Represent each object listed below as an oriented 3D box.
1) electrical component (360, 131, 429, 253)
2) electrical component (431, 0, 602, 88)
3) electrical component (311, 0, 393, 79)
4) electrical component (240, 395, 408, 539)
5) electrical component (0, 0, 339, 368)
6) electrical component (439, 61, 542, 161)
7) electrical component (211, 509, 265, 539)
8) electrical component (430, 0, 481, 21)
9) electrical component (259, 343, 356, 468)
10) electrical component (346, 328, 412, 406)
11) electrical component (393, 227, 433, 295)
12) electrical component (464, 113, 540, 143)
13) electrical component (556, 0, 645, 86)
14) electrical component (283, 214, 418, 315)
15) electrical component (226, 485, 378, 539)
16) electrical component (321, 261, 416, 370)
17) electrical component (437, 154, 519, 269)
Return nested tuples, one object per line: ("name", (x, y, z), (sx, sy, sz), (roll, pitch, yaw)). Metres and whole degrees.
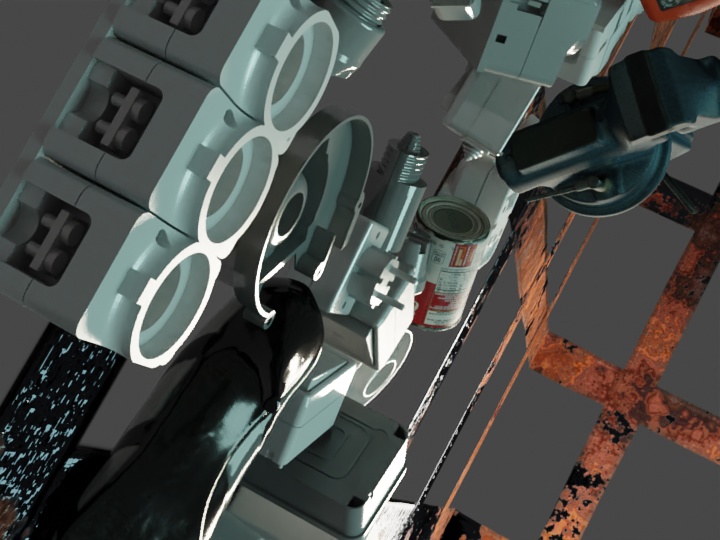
("electrical component", (0.023, -0.058, 0.747), (0.043, 0.043, 0.081), (-27, 142, -66))
("electrical component", (0.114, -0.217, 0.648), (0.105, 0.060, 0.186), (-112, -143, -57))
("electrical component", (-0.005, -0.126, 0.516), (0.062, 0.043, 0.043), (-50, 170, 20))
("electrical component", (-0.030, 0.130, 0.754), (0.078, 0.113, 0.057), (-52, 159, -35))
("electrical component", (-0.072, -0.044, 0.417), (0.150, 0.062, 0.089), (-62, 165, -5))
("electrical component", (0.100, -0.132, 0.839), (0.096, 0.061, 0.061), (-59, 179, 8))
("electrical component", (-0.107, 0.224, 0.757), (0.108, 0.060, 0.108), (-56, 164, -26))
("electrical component", (0.052, -0.186, 0.593), (0.057, 0.058, 0.078), (36, 59, -71))
("electrical component", (-0.047, 0.074, 0.703), (0.096, 0.062, 0.061), (-29, 143, -65))
("electrical component", (-0.006, 0.067, 0.871), (0.099, 0.064, 0.099), (-41, 157, -22))
("electrical component", (0.039, -0.008, 0.896), (0.040, 0.040, 0.046), (-37, 144, -59))
("electrical component", (0.132, -0.125, 0.973), (0.066, 0.055, 0.048), (-44, 156, -51))
("electrical component", (0.160, -0.220, 0.809), (0.186, 0.105, 0.060), (-51, 161, -38))
("electrical component", (0.000, 0.000, 0.703), (0.065, 0.077, 0.047), (-64, 165, 3))
("electrical component", (-0.044, 0.207, 0.848), (0.056, 0.109, 0.108), (-60, 165, -21))
("electrical component", (-0.001, 0.030, 0.780), (0.061, 0.062, 0.096), (-56, 164, -23))
("electrical component", (0.104, -0.057, 0.989), (0.054, 0.059, 0.095), (-31, 145, -63))
